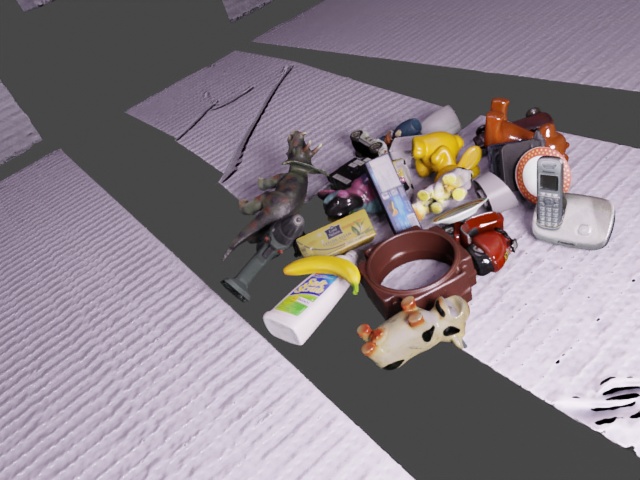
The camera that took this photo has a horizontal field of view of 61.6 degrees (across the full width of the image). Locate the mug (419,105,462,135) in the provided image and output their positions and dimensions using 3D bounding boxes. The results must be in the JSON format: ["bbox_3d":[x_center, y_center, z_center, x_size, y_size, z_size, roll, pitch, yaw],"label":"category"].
[{"bbox_3d":[0.328,-0.325,1.517,0.107,0.080,0.110,-29,40,6],"label":"mug"}]

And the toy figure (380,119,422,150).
[{"bbox_3d":[0.220,-0.295,1.530,0.154,0.064,0.058,-24,58,51],"label":"toy figure"}]

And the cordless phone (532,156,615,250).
[{"bbox_3d":[0.485,-0.078,1.027,0.147,0.184,0.089,15,45,40],"label":"cordless phone"}]

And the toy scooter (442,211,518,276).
[{"bbox_3d":[0.341,-0.004,1.102,0.135,0.075,0.184,-25,31,-6],"label":"toy scooter"}]

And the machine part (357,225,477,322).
[{"bbox_3d":[0.191,0.067,1.076,0.201,0.087,0.201,-25,35,-7],"label":"machine part"}]

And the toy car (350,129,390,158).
[{"bbox_3d":[0.145,-0.258,1.528,0.056,0.073,0.202,-30,36,-11],"label":"toy car"}]

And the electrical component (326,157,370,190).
[{"bbox_3d":[0.104,-0.168,1.449,0.134,0.058,0.115,-33,39,-16],"label":"electrical component"}]

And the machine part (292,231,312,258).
[{"bbox_3d":[-0.003,-0.004,1.308,0.139,0.039,0.084,-21,28,3],"label":"machine part"}]

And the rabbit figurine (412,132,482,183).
[{"bbox_3d":[0.316,-0.177,1.329,0.162,0.121,0.173,-8,51,4],"label":"rabbit figurine"}]

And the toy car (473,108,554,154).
[{"bbox_3d":[0.499,-0.275,1.386,0.202,0.053,0.089,-20,56,5],"label":"toy car"}]

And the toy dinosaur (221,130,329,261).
[{"bbox_3d":[-0.100,-0.103,1.387,0.192,0.131,0.405,-17,40,45],"label":"toy dinosaur"}]

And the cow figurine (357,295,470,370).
[{"bbox_3d":[0.177,0.164,0.948,0.195,0.127,0.086,-33,34,8],"label":"cow figurine"}]

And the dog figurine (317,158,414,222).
[{"bbox_3d":[0.107,-0.116,1.337,0.219,0.108,0.191,-13,21,28],"label":"dog figurine"}]

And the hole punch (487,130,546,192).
[{"bbox_3d":[0.446,-0.171,1.222,0.116,0.142,0.092,-10,8,-8],"label":"hole punch"}]

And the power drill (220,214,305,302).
[{"bbox_3d":[-0.131,0.038,1.215,0.207,0.086,0.232,-57,9,-18],"label":"power drill"}]

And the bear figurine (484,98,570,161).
[{"bbox_3d":[0.494,-0.252,1.274,0.196,0.131,0.120,11,42,24],"label":"bear figurine"}]

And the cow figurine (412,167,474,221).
[{"bbox_3d":[0.274,-0.107,1.236,0.167,0.068,0.098,-35,4,45],"label":"cow figurine"}]

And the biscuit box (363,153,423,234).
[{"bbox_3d":[0.165,-0.089,1.201,0.059,0.202,0.063,-24,-2,1],"label":"biscuit box"}]

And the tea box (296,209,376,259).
[{"bbox_3d":[0.036,0.000,1.220,0.170,0.068,0.098,-25,-8,-5],"label":"tea box"}]
